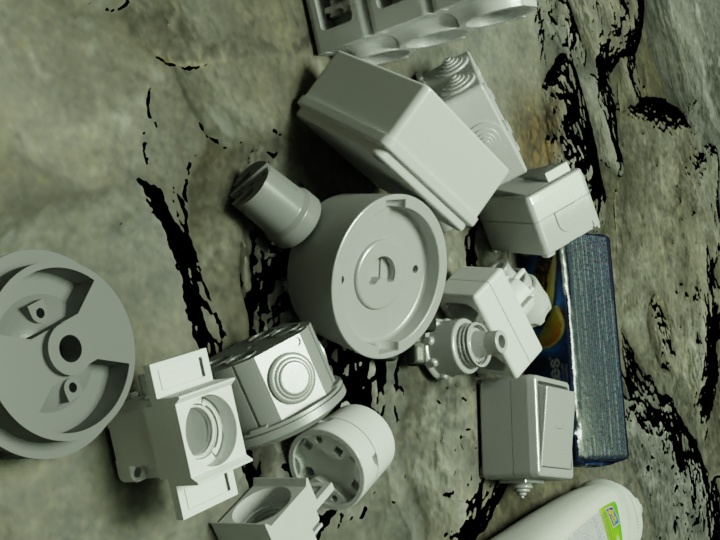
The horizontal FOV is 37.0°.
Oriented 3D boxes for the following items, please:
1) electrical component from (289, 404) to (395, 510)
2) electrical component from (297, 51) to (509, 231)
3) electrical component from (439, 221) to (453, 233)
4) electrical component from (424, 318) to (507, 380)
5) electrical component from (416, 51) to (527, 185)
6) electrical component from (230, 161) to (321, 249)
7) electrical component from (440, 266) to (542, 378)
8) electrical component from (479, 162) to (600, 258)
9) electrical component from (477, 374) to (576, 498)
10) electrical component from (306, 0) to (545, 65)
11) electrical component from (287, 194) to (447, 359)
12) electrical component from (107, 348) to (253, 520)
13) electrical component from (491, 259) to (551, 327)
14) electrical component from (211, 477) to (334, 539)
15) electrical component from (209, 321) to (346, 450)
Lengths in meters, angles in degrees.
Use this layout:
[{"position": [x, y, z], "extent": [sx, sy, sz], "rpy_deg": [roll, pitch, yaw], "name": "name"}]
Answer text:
[{"position": [-0.010, 0.117, 0.685], "extent": [0.047, 0.055, 0.055], "rpy_deg": [-31, 106, -56], "name": "electrical component"}, {"position": [0.029, -0.089, 0.737], "extent": [0.109, 0.109, 0.056], "rpy_deg": [38, 87, -42], "name": "electrical component"}, {"position": [0.056, -0.059, 0.827], "extent": [0.043, 0.043, 0.062], "rpy_deg": [-52, 124, -46], "name": "electrical component"}, {"position": [0.081, 0.057, 0.813], "extent": [0.048, 0.062, 0.048], "rpy_deg": [18, 67, -50], "name": "electrical component"}, {"position": [0.089, -0.116, 0.851], "extent": [0.099, 0.048, 0.099], "rpy_deg": [57, 13, -27], "name": "electrical component"}, {"position": [-0.054, -0.042, 0.679], "extent": [0.046, 0.040, 0.040], "rpy_deg": [39, 52, -35], "name": "electrical component"}, {"position": [0.114, 0.030, 0.861], "extent": [0.076, 0.047, 0.083], "rpy_deg": [-44, 117, -29], "name": "electrical component"}, {"position": [0.143, -0.053, 0.905], "extent": [0.062, 0.096, 0.061], "rpy_deg": [-29, 107, -22], "name": "electrical component"}, {"position": [0.138, 0.136, 0.872], "extent": [0.062, 0.061, 0.096], "rpy_deg": [17, 68, -50], "name": "electrical component"}, {"position": [0.048, -0.193, 0.759], "extent": [0.089, 0.150, 0.061], "rpy_deg": [-15, 92, -54], "name": "electrical component"}, {"position": [0.000, 0.000, 0.714], "extent": [0.108, 0.060, 0.108], "rpy_deg": [-12, 108, -43], "name": "electrical component"}, {"position": [-0.097, 0.086, 0.566], "extent": [0.042, 0.064, 0.081], "rpy_deg": [-14, 92, -52], "name": "electrical component"}, {"position": [0.131, 0.019, 0.907], "extent": [0.062, 0.043, 0.043], "rpy_deg": [53, 44, -29], "name": "electrical component"}, {"position": [-0.048, 0.161, 0.632], "extent": [0.081, 0.042, 0.063], "rpy_deg": [-41, 116, -49], "name": "electrical component"}, {"position": [-0.053, 0.066, 0.619], "extent": [0.080, 0.080, 0.051], "rpy_deg": [-33, 103, -52], "name": "electrical component"}]
